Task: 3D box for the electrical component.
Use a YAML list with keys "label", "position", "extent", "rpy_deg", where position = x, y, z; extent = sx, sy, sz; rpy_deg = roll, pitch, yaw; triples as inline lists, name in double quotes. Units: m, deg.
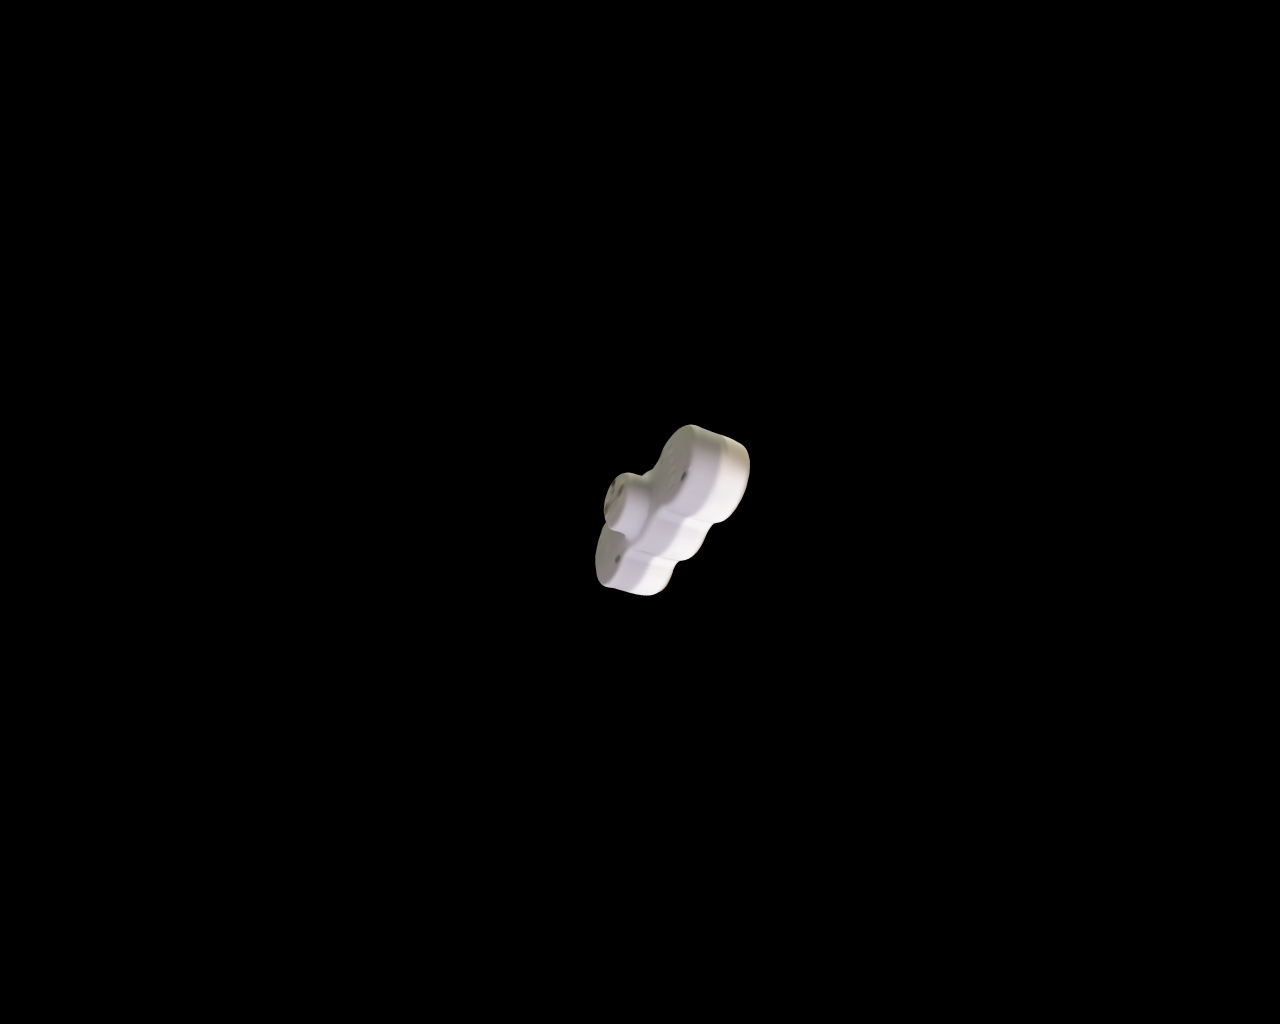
- label: "electrical component"
  position: [0.001, -0.003, 0.650]
  extent: [0.074, 0.052, 0.138]
  rpy_deg: [17, -41, -21]
